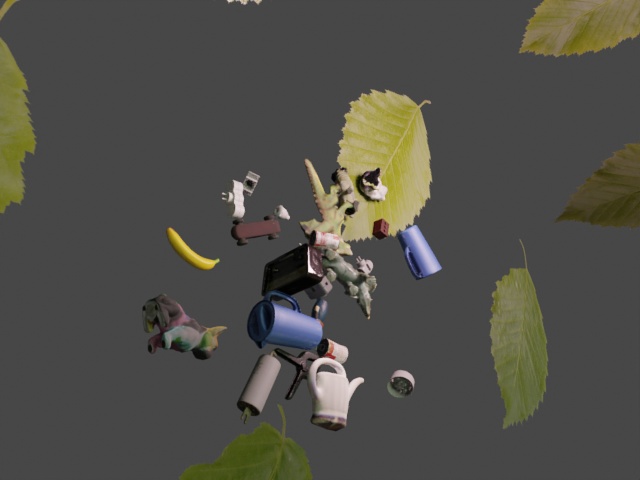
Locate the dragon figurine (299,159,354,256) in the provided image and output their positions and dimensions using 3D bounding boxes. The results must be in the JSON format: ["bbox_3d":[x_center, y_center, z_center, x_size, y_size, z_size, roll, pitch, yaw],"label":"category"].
[{"bbox_3d":[0.006,-0.103,2.052,0.407,0.121,0.248,50,49,-14],"label":"dragon figurine"}]

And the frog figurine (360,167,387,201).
[{"bbox_3d":[0.250,-0.248,2.414,0.156,0.122,0.140,67,9,-62],"label":"frog figurine"}]

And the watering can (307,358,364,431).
[{"bbox_3d":[0.060,0.531,1.749,0.343,0.103,0.229,36,49,-46],"label":"watering can"}]
